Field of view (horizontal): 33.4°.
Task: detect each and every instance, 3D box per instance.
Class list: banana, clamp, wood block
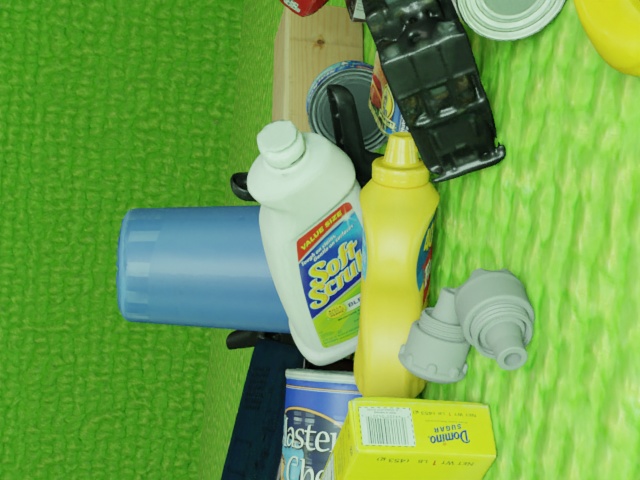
[{"bbox_3d":[0.145,-0.147,0.510,0.070,0.037,0.198,-46,39,50],"label":"banana"},{"bbox_3d":[0.010,-0.043,0.865,0.171,0.120,0.039,45,-159,-44],"label":"clamp"},{"bbox_3d":[-0.054,0.105,1.170,0.165,0.036,0.210,36,147,32],"label":"clamp"},{"bbox_3d":[-0.003,-0.151,1.183,0.090,0.090,0.206,117,156,-64],"label":"wood block"}]

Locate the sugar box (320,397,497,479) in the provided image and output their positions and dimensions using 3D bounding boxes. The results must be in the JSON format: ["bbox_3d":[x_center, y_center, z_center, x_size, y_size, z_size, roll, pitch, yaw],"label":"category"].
[{"bbox_3d":[0.049,0.171,0.728,0.176,0.093,0.048,104,167,-47],"label":"sugar box"}]

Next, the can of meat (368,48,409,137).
[{"bbox_3d":[0.073,-0.132,0.842,0.102,0.057,0.084,-103,17,-62],"label":"can of meat"}]

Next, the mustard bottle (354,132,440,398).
[{"bbox_3d":[0.056,0.015,0.781,0.096,0.058,0.192,-61,-26,-66],"label":"mustard bottle"}]

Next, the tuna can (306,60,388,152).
[{"bbox_3d":[0.030,-0.124,0.998,0.034,0.086,0.086,-101,18,-64],"label":"tuna can"}]

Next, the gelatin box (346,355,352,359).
[{"bbox_3d":[0.018,0.090,1.120,0.073,0.030,0.089,-97,14,-44],"label":"gelatin box"}]

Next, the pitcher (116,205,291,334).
[{"bbox_3d":[-0.066,0.021,1.023,0.149,0.242,0.145,108,163,-77],"label":"pitcher"}]

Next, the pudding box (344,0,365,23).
[{"bbox_3d":[0.051,-0.279,1.086,0.113,0.039,0.090,-103,21,-59],"label":"pudding box"}]

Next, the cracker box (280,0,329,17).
[{"bbox_3d":[0.051,-0.249,0.679,0.213,0.072,0.164,-46,7,-7],"label":"cracker box"}]

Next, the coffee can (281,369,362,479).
[{"bbox_3d":[0.019,0.177,0.863,0.103,0.102,0.140,155,120,-79],"label":"coffee can"}]

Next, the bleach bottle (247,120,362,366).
[{"bbox_3d":[-0.005,0.001,0.828,0.068,0.102,0.250,61,177,37],"label":"bleach bottle"}]

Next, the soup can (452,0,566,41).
[{"bbox_3d":[0.105,-0.173,0.645,0.102,0.068,0.068,-98,16,-50],"label":"soup can"}]
